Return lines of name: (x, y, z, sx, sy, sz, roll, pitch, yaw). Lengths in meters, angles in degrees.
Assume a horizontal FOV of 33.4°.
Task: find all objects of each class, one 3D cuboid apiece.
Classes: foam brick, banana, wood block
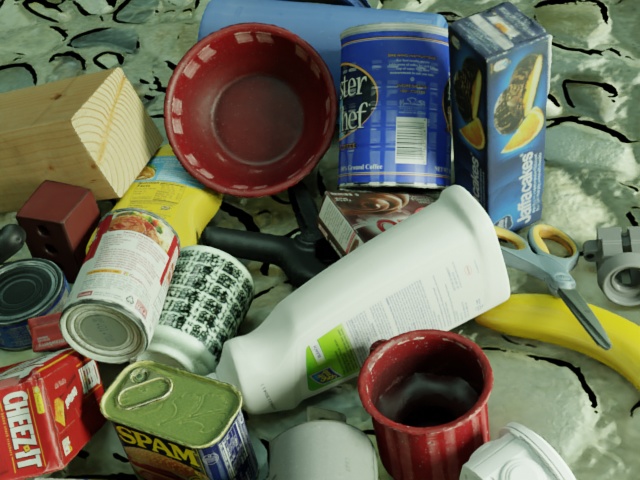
foam brick: (-0.233, -0.007, 0.977, 0.053, 0.078, 0.051, 10, 44, 23)
banana: (0.207, 0.082, 0.804, 0.069, 0.037, 0.198, -34, 46, -24)
wood block: (-0.269, -0.091, 1.030, 0.206, 0.090, 0.090, -5, 38, 33)

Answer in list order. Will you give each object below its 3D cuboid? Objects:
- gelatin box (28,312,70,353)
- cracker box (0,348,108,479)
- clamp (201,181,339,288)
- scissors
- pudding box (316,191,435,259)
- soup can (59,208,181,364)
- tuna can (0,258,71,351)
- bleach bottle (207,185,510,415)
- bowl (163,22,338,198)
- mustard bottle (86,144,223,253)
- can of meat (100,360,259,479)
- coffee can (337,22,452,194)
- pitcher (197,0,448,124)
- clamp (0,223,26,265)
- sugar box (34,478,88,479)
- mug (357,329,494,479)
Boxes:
gelatin box: (-0.191, 0.071, 0.879, 0.073, 0.030, 0.089, -12, -3, 0)
cracker box: (-0.277, 0.137, 0.772, 0.213, 0.072, 0.164, -13, 3, 0)
clamp: (-0.006, 0.001, 0.944, 0.172, 0.039, 0.120, 26, 52, 25)
scissors: (0.169, 0.029, 0.834, 0.096, 0.016, 0.201, 10, 24, 4)
pudding box: (0.065, -0.002, 0.899, 0.113, 0.039, 0.090, -2, 34, -29)
soup can: (-0.149, 0.034, 0.804, 0.068, 0.068, 0.102, -1, 42, 12)
tuna can: (-0.263, 0.056, 0.948, 0.086, 0.034, 0.086, -7, 42, 6)
bleach bottle: (0.018, 0.059, 0.814, 0.250, 0.102, 0.068, -27, 39, -6)
bowl: (-0.061, -0.117, 0.995, 0.162, 0.055, 0.162, 0, 87, 6)
mustard bottle: (-0.143, -0.037, 1.003, 0.096, 0.058, 0.191, 3, 44, 12)
can of meat: (-0.099, 0.143, 0.774, 0.102, 0.084, 0.057, 13, 47, 25)
coffee can: (0.067, -0.113, 0.949, 0.103, 0.140, 0.103, 1, -1, 0)
pitcher: (0.007, -0.186, 1.080, 0.243, 0.149, 0.145, 4, 14, 13)
clamp: (-0.357, 0.059, 0.941, 0.165, 0.036, 0.209, -6, 45, 35)
sugar box: (-0.126, 0.213, 0.731, 0.176, 0.048, 0.093, 0, 43, 12)
mug: (0.071, 0.118, 0.763, 0.093, 0.081, 0.117, -29, 44, -18)
